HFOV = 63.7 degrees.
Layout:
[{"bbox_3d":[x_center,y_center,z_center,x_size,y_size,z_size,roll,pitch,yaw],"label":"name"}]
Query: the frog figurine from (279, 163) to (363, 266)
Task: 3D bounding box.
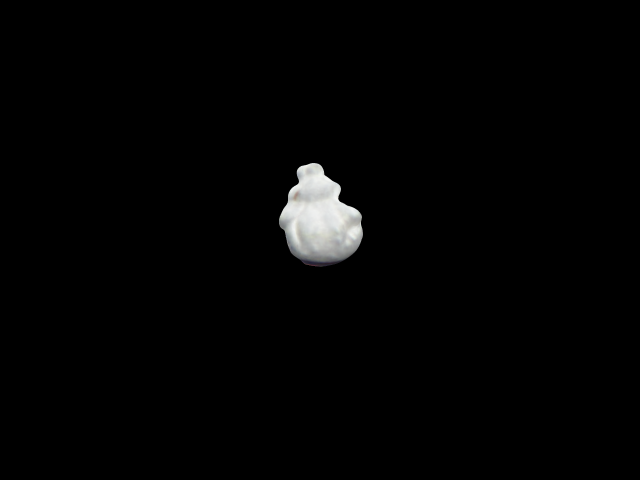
[{"bbox_3d":[0.003,-0.043,0.850,0.137,0.156,0.125,6,24,14],"label":"frog figurine"}]
